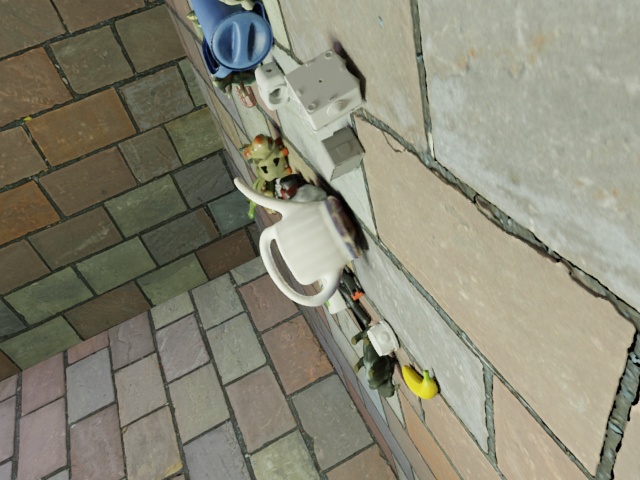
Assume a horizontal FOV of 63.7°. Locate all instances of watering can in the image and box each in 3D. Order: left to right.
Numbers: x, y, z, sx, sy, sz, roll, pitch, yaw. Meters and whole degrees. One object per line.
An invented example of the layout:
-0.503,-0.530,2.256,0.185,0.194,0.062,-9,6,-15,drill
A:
-0.043,-0.028,1.156,0.349,0.224,0.104,63,-173,7,watering can

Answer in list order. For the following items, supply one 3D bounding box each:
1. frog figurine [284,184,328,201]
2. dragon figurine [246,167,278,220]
0.004,-0.063,1.253,0.160,0.125,0.134,18,138,23,frog figurine
-0.199,-0.230,1.876,0.237,0.122,0.420,108,157,-46,dragon figurine
